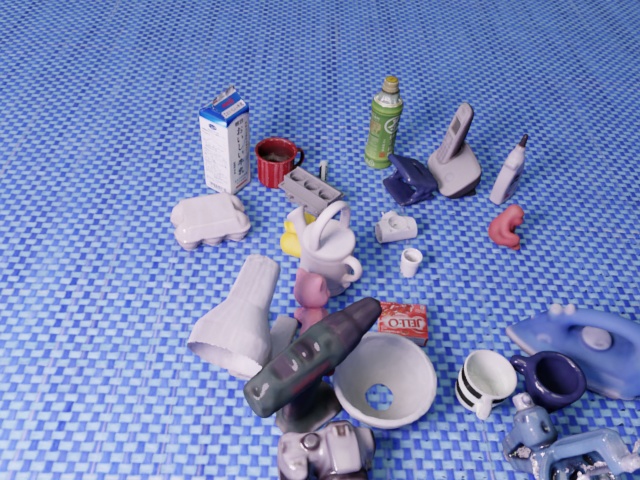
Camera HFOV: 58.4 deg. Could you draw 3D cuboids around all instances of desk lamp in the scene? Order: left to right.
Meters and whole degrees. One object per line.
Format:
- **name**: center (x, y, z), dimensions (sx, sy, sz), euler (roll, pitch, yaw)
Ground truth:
- **desk lamp**: center (-0.112, 0.137, 0.895), dimensions (0.117, 0.213, 0.203), euler (15, 47, 9)

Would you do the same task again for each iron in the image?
- **iron**: center (0.462, 0.165, 0.975), dimensions (0.257, 0.141, 0.119), euler (20, 48, 13)

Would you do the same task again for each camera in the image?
- **camera**: center (0.017, 0.334, 0.800), dimensions (0.143, 0.101, 0.136), euler (-5, 48, -10)

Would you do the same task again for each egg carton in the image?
- **egg carton**: center (-0.220, -0.038, 1.147), dimensions (0.150, 0.069, 0.107), euler (-13, 49, -17)

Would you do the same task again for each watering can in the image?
- **watering can**: center (0.008, 0.005, 1.044), dimensions (0.172, 0.194, 0.101), euler (20, 48, 13)

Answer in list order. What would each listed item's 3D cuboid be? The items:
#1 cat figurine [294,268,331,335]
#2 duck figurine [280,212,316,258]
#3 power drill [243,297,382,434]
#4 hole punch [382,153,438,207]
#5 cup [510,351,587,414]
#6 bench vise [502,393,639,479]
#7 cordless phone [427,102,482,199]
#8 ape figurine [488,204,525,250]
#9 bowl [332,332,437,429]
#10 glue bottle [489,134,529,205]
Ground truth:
- **cat figurine**: center (-0.013, 0.114, 0.992), dimensions (0.067, 0.118, 0.127), euler (0, 47, -6)
- **duck figurine**: center (-0.026, -0.017, 1.136), dimensions (0.104, 0.086, 0.077), euler (-1, 47, -6)
- **power drill**: center (-0.008, 0.199, 0.850), dimensions (0.230, 0.208, 0.075), euler (-30, 56, -29)
- **hole punch**: center (0.203, -0.144, 1.274), dimensions (0.101, 0.091, 0.108), euler (-16, 50, -20)
- **cup**: center (0.356, 0.236, 0.930), dimensions (0.117, 0.095, 0.092), euler (23, 49, 15)
- **bench vise**: center (0.333, 0.298, 0.784), dimensions (0.122, 0.220, 0.206), euler (-30, 56, -29)
- **cordless phone**: center (0.310, -0.197, 1.270), dimensions (0.094, 0.185, 0.147), euler (-8, 48, -12)
- **ape figurine**: center (0.395, -0.034, 1.189), dimensions (0.076, 0.092, 0.078), euler (24, 49, 17)
- **bowl**: center (0.099, 0.235, 0.919), dimensions (0.167, 0.075, 0.167), euler (3, 47, -3)
- **glue bottle**: center (0.423, -0.160, 1.255), dimensions (0.037, 0.173, 0.078), euler (34, 53, 24)
